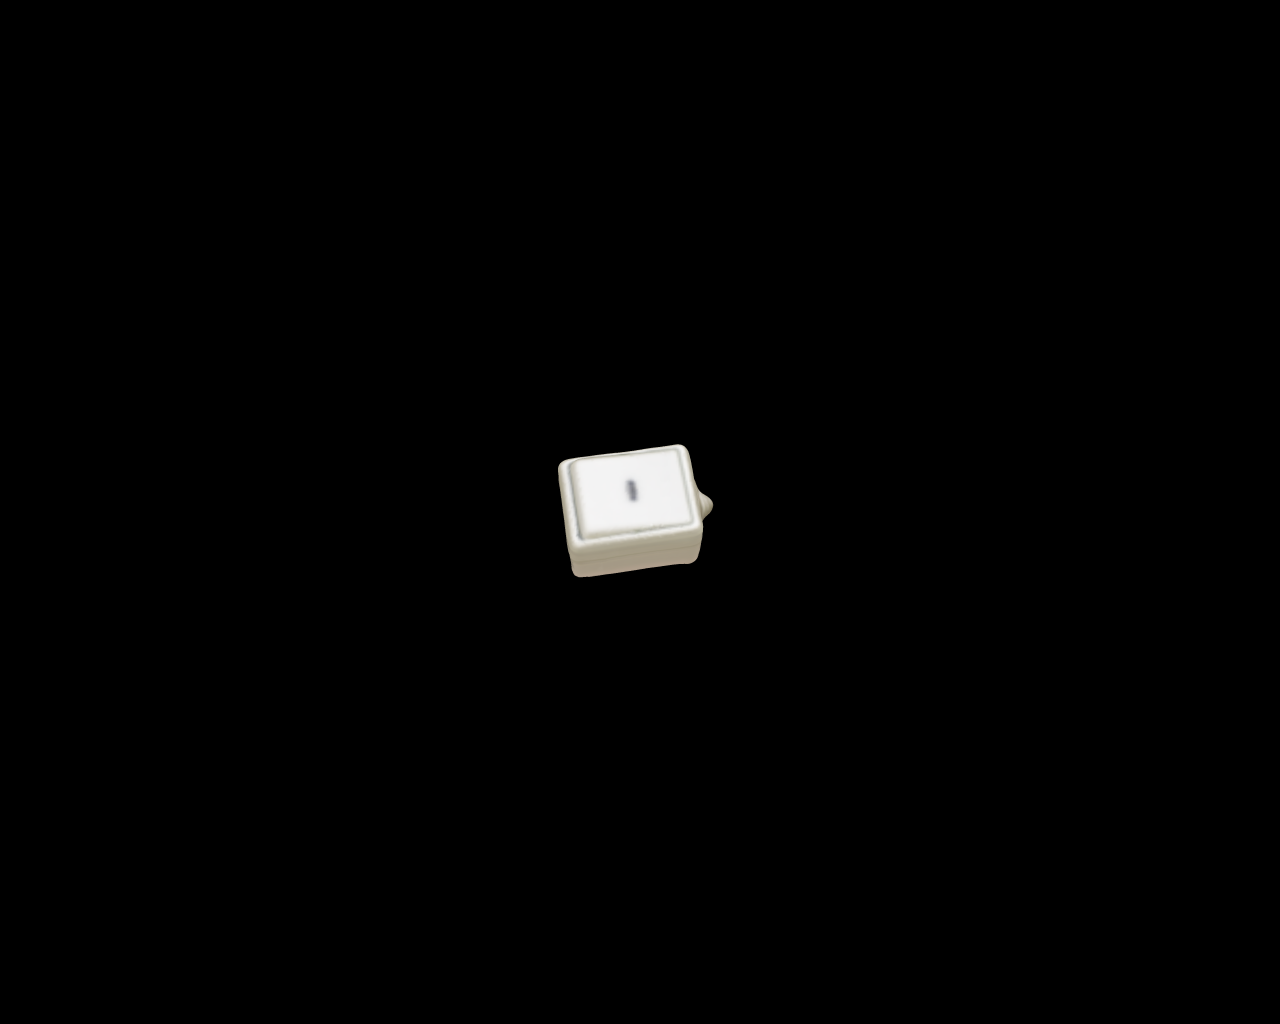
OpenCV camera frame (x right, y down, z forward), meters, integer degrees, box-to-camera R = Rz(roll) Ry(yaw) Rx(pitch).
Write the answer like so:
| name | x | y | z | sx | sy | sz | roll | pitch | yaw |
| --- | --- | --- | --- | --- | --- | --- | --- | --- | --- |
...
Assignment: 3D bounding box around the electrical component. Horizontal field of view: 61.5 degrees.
| name | x | y | z | sx | sy | sz | roll | pitch | yaw |
| --- | --- | --- | --- | --- | --- | --- | --- | --- | --- |
| electrical component | 0.001 | -0.003 | 0.650 | 0.096 | 0.062 | 0.061 | -8 | -23 | -3 |
